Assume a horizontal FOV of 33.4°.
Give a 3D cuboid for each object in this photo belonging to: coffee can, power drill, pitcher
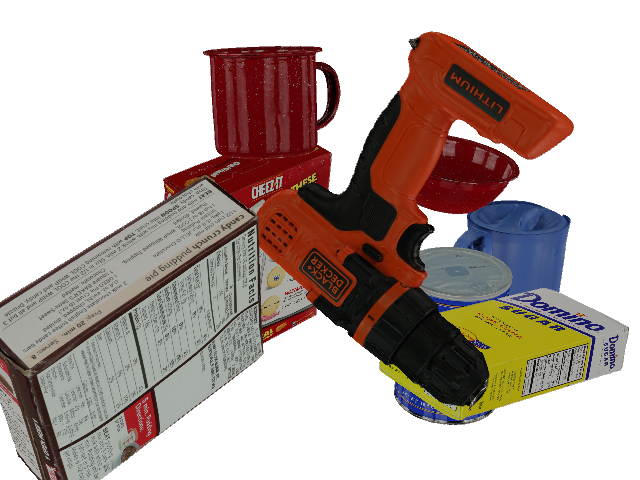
[{"bbox_3d":[0.126,0.090,1.028,0.103,0.140,0.103,2,25,-1],"label":"coffee can"},{"bbox_3d":[0.068,-0.016,0.650,0.184,0.188,0.057,40,17,15],"label":"power drill"},{"bbox_3d":[0.249,0.077,1.429,0.149,0.243,0.145,4,21,9],"label":"pitcher"}]

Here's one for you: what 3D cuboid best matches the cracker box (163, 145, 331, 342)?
[{"bbox_3d":[-0.076,0.012,1.085,0.163,0.214,0.072,-26,46,-35],"label":"cracker box"}]

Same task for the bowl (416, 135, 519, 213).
[{"bbox_3d":[0.147,-0.074,1.247,0.162,0.055,0.162,8,24,-4],"label":"bowl"}]

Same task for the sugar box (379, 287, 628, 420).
[{"bbox_3d":[0.143,0.082,0.822,0.175,0.048,0.093,-13,26,-33],"label":"sugar box"}]

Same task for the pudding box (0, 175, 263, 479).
[{"bbox_3d":[-0.074,0.039,0.427,0.039,0.090,0.113,34,55,28],"label":"pudding box"}]

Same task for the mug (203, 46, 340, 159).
[{"bbox_3d":[-0.034,-0.111,0.845,0.117,0.081,0.093,-11,16,-36],"label":"mug"}]
